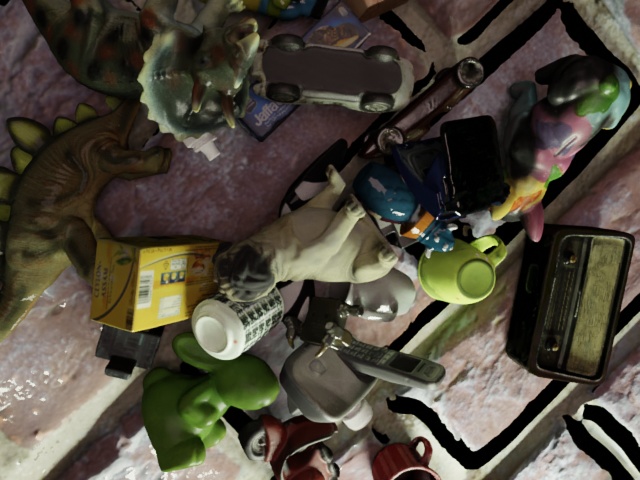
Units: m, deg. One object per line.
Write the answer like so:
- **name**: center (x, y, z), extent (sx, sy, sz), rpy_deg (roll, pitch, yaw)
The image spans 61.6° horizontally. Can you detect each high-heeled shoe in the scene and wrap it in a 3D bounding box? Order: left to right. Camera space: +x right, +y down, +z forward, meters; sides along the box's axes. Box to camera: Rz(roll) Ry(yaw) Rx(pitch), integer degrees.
- **high-heeled shoe**: center (-0.001, -0.002, 0.725), extent (0.145, 0.086, 0.248), rpy_deg (38, 97, -10)

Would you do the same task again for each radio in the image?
- **radio**: center (0.366, 0.090, 0.796), extent (0.131, 0.073, 0.229), rpy_deg (8, 94, -10)

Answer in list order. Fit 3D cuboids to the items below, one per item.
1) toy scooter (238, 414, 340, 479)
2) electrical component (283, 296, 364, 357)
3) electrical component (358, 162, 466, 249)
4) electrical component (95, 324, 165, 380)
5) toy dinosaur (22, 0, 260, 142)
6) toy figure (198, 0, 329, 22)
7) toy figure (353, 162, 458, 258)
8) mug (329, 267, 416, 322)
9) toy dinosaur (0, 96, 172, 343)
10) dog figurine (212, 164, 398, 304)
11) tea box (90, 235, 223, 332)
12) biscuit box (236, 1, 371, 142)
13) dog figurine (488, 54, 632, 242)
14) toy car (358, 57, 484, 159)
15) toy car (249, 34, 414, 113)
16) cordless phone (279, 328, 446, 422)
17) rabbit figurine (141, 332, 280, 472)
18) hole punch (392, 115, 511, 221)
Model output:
- **toy scooter**: center (-0.022, 0.299, 0.750), extent (0.135, 0.075, 0.183), rpy_deg (-28, 114, -14)
- **electrical component**: center (0.001, 0.109, 0.682), extent (0.045, 0.102, 0.078), rpy_deg (27, 78, -39)
- **electrical component**: center (0.119, -0.056, 0.751), extent (0.134, 0.058, 0.114), rpy_deg (-24, 97, -5)
- **electrical component**: center (-0.243, 0.131, 0.683), extent (0.075, 0.119, 0.047), rpy_deg (17, 94, -8)
- **toy dinosaur**: center (-0.228, -0.229, 0.619), extent (0.405, 0.131, 0.192), rpy_deg (14, 84, 17)
- **toy figure**: center (-0.078, -0.324, 0.680), extent (0.180, 0.082, 0.089), rpy_deg (16, 92, -13)
- **toy figure**: center (0.114, -0.040, 0.693), extent (0.154, 0.064, 0.058), rpy_deg (37, 50, -15)
- **mug**: center (0.079, 0.071, 0.736), extent (0.107, 0.110, 0.080), rpy_deg (10, 112, -18)
- **toy dinosaur**: center (-0.330, -0.022, 0.665), extent (0.199, 0.105, 0.471), rpy_deg (25, 83, -3)
- **dog figurine**: center (-0.015, 0.028, 0.654), extent (0.190, 0.121, 0.172), rpy_deg (-37, 117, 7)
- **tea box**: center (-0.188, 0.046, 0.654), extent (0.068, 0.169, 0.098), rpy_deg (10, 94, 23)
- **biscuit box**: center (-0.028, -0.218, 0.707), extent (0.202, 0.063, 0.059), rpy_deg (-45, 100, -2)
- **dog figurine**: center (0.303, -0.113, 0.719), extent (0.108, 0.191, 0.219), rpy_deg (23, 77, -17)
- **toy car**: center (0.137, -0.171, 0.724), extent (0.202, 0.089, 0.053), rpy_deg (-42, 104, -2)
- **toy car**: center (0.015, -0.200, 0.655), extent (0.202, 0.056, 0.073), rpy_deg (5, 91, -6)
- **cordless phone**: center (0.056, 0.182, 0.691), extent (0.184, 0.146, 0.088), rpy_deg (5, 109, 33)
- **rabbit figurine**: center (-0.138, 0.195, 0.710), extent (0.170, 0.121, 0.159), rpy_deg (-26, 78, 9)
- **hole punch**: center (0.161, -0.085, 0.665), extent (0.142, 0.092, 0.115), rpy_deg (-17, 96, -42)
